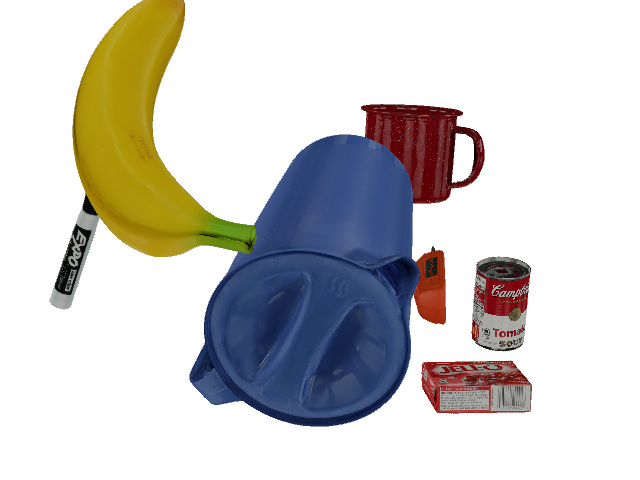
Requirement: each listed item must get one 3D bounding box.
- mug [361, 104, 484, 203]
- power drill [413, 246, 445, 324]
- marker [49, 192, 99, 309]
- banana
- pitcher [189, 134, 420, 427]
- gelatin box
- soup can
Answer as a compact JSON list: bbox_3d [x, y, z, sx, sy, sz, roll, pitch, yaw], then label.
[{"bbox_3d":[0.092,-0.078,0.972,0.117,0.081,0.093,7,13,21],"label":"mug"},{"bbox_3d":[0.051,0.061,1.230,0.188,0.057,0.184,0,28,8],"label":"power drill"},{"bbox_3d":[-0.204,0.003,0.906,0.020,0.121,0.020,20,21,-8],"label":"marker"},{"bbox_3d":[-0.084,-0.056,0.511,0.069,0.198,0.037,-5,-43,-16],"label":"banana"},{"bbox_3d":[-0.002,0.019,0.779,0.149,0.145,0.242,8,27,5],"label":"pitcher"},{"bbox_3d":[0.142,0.133,0.980,0.089,0.030,0.073,0,10,-3],"label":"gelatin box"},{"bbox_3d":[0.227,0.080,1.350,0.068,0.102,0.068,1,22,0],"label":"soup can"}]
